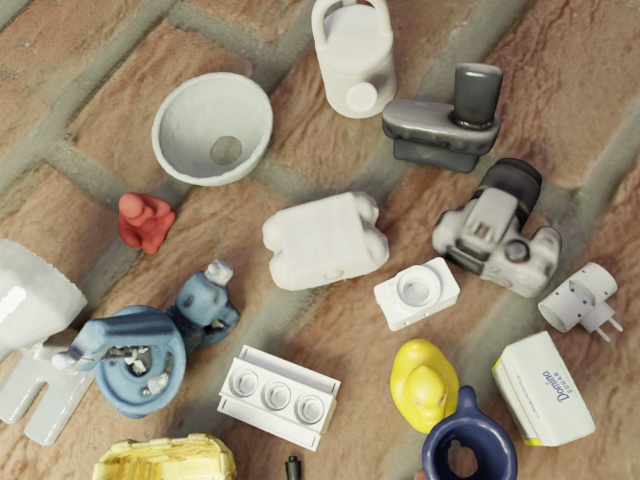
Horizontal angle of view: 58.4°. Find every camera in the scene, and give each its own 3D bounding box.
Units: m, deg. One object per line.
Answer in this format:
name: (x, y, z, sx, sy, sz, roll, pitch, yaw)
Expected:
camera: (0.221, -0.024, 0.671, 0.143, 0.101, 0.137, 28, 77, 17)

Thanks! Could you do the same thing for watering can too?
watering can: (0.047, -0.241, 0.724, 0.101, 0.194, 0.172, -28, 69, -1)

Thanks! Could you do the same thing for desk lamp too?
desk lamp: (-0.339, 0.121, 0.648, 0.117, 0.214, 0.203, 23, 76, 16)

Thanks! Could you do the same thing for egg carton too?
egg carton: (0.007, 0.003, 0.712, 0.150, 0.069, 0.107, -16, 69, 3)

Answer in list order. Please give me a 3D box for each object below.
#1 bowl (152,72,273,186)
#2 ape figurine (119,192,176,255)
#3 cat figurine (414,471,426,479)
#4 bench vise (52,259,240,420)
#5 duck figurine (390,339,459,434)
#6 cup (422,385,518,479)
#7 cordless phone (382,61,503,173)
bowl: (-0.137, -0.140, 0.782, 0.167, 0.075, 0.167, -3, 70, 8)
ape figurine: (-0.234, -0.032, 0.750, 0.078, 0.092, 0.076, -23, 69, 1)
cat figurine: (0.119, 0.297, 0.565, 0.067, 0.118, 0.127, -36, 69, -4)
bench vise: (-0.190, 0.095, 0.630, 0.121, 0.220, 0.207, 19, 75, 15)
duck figurine: (0.116, 0.158, 0.631, 0.077, 0.086, 0.104, -11, 69, 5)
cup: (0.152, 0.216, 0.601, 0.091, 0.095, 0.118, -1, 71, 9)
cordless phone: (0.146, -0.165, 0.687, 0.147, 0.185, 0.094, 9, 72, 12)
